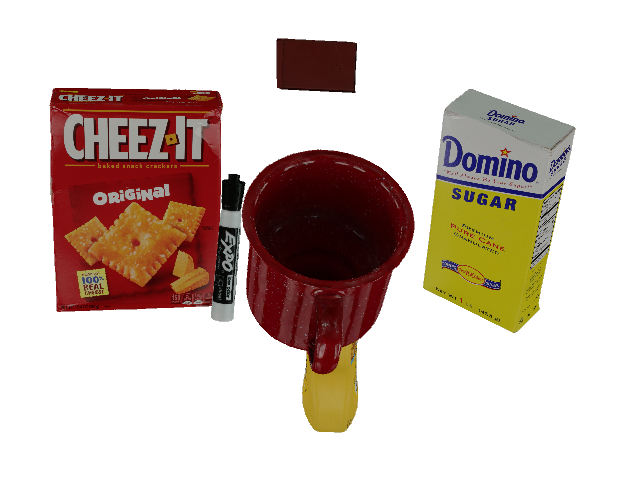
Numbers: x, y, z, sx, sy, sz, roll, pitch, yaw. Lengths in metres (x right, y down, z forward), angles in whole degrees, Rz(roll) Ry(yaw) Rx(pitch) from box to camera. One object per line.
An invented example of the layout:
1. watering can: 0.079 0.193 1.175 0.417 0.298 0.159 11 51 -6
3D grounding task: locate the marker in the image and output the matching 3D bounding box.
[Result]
1. marker: -0.075 0.006 0.868 0.020 0.121 0.020 6 13 -1

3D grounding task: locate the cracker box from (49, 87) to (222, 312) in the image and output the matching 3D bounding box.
1. cracker box: -0.181 -0.038 1.056 0.164 0.214 0.072 -1 21 -11

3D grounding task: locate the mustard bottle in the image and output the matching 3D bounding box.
1. mustard bottle: 0.012 0.092 1.048 0.058 0.192 0.096 2 38 1

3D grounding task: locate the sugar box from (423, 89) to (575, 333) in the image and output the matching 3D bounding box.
1. sugar box: 0.135 -0.021 0.832 0.093 0.176 0.048 25 45 29

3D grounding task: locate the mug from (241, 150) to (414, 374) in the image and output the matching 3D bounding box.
1. mug: 0.001 0.020 0.596 0.093 0.117 0.081 0 -35 -8

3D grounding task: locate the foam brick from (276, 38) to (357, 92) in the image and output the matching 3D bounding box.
1. foam brick: -0.005 -0.179 1.093 0.078 0.051 0.053 1 11 -8
